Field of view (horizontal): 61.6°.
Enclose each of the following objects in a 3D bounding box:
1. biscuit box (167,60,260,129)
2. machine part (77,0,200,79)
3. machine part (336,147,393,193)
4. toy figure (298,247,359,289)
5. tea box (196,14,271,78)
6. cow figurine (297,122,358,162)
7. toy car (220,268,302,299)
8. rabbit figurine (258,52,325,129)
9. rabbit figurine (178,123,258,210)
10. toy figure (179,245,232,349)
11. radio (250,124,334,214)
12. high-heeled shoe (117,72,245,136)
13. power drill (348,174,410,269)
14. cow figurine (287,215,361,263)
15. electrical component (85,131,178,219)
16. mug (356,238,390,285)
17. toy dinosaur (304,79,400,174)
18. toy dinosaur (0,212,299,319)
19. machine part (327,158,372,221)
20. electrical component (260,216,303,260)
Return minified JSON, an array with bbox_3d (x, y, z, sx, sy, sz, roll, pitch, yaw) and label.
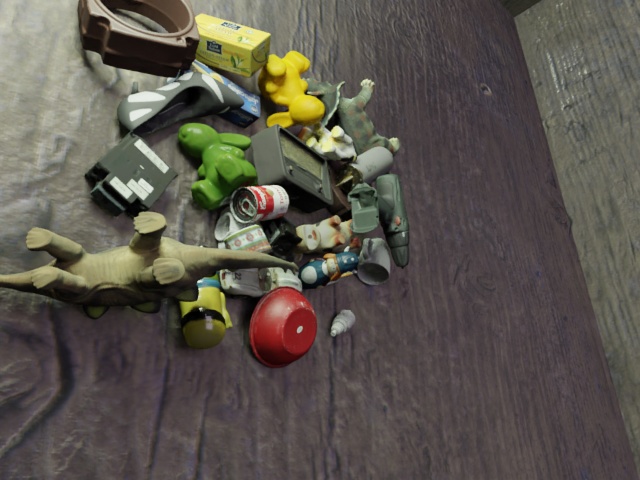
[{"bbox_3d":[-0.221,-0.309,1.140,0.202,0.063,0.059,20,59,-40],"label":"biscuit box"},{"bbox_3d":[-0.334,-0.405,0.993,0.201,0.087,0.201,3,53,-33],"label":"machine part"},{"bbox_3d":[0.115,-0.177,1.343,0.243,0.079,0.079,-34,97,-49],"label":"machine part"},{"bbox_3d":[0.014,0.064,1.134,0.064,0.154,0.058,54,38,-15],"label":"toy figure"},{"bbox_3d":[-0.201,-0.413,1.141,0.170,0.068,0.098,18,44,10],"label":"tea box"},{"bbox_3d":[0.018,-0.231,1.297,0.098,0.168,0.068,29,89,-39],"label":"cow figurine"},{"bbox_3d":[-0.110,0.082,1.065,0.201,0.056,0.073,13,62,-44],"label":"toy car"},{"bbox_3d":[-0.068,-0.325,1.245,0.173,0.162,0.122,45,37,10],"label":"rabbit figurine"},{"bbox_3d":[-0.198,-0.167,1.056,0.170,0.121,0.159,51,35,7],"label":"rabbit figurine"},{"bbox_3d":[-0.209,0.097,0.923,0.089,0.082,0.180,43,36,-72],"label":"toy figure"},{"bbox_3d":[-0.055,-0.148,1.188,0.229,0.073,0.131,23,53,-57],"label":"radio"},{"bbox_3d":[-0.254,-0.245,1.022,0.249,0.086,0.145,0,51,-23],"label":"high-heeled shoe"},{"bbox_3d":[0.151,-0.047,1.265,0.207,0.086,0.232,3,80,-52],"label":"power drill"},{"bbox_3d":[-0.002,-0.004,1.196,0.195,0.127,0.085,3,68,-62],"label":"cow figurine"},{"bbox_3d":[-0.327,-0.105,0.921,0.114,0.058,0.134,46,42,-18],"label":"electrical component"},{"bbox_3d":[0.131,0.040,1.336,0.109,0.081,0.107,55,31,-31],"label":"mug"},{"bbox_3d":[0.105,-0.284,1.455,0.192,0.131,0.404,-48,112,-36],"label":"toy dinosaur"},{"bbox_3d":[-0.249,0.043,0.790,0.471,0.198,0.105,-2,69,-14],"label":"toy dinosaur"},{"bbox_3d":[0.064,-0.137,1.371,0.179,0.056,0.179,23,55,-37],"label":"machine part"},{"bbox_3d":[-0.089,-0.011,1.109,0.047,0.075,0.119,33,10,-32],"label":"electrical component"}]
